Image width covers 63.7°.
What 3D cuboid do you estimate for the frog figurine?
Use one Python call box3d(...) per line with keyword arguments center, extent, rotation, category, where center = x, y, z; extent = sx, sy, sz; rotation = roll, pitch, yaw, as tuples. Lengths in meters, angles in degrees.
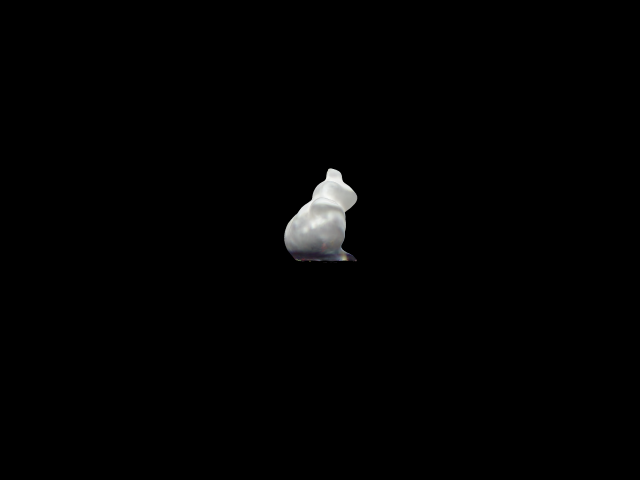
box3d(center=(0.003, -0.043, 0.850), extent=(0.123, 0.160, 0.136), rotation=(1, -6, -5), category="frog figurine")
